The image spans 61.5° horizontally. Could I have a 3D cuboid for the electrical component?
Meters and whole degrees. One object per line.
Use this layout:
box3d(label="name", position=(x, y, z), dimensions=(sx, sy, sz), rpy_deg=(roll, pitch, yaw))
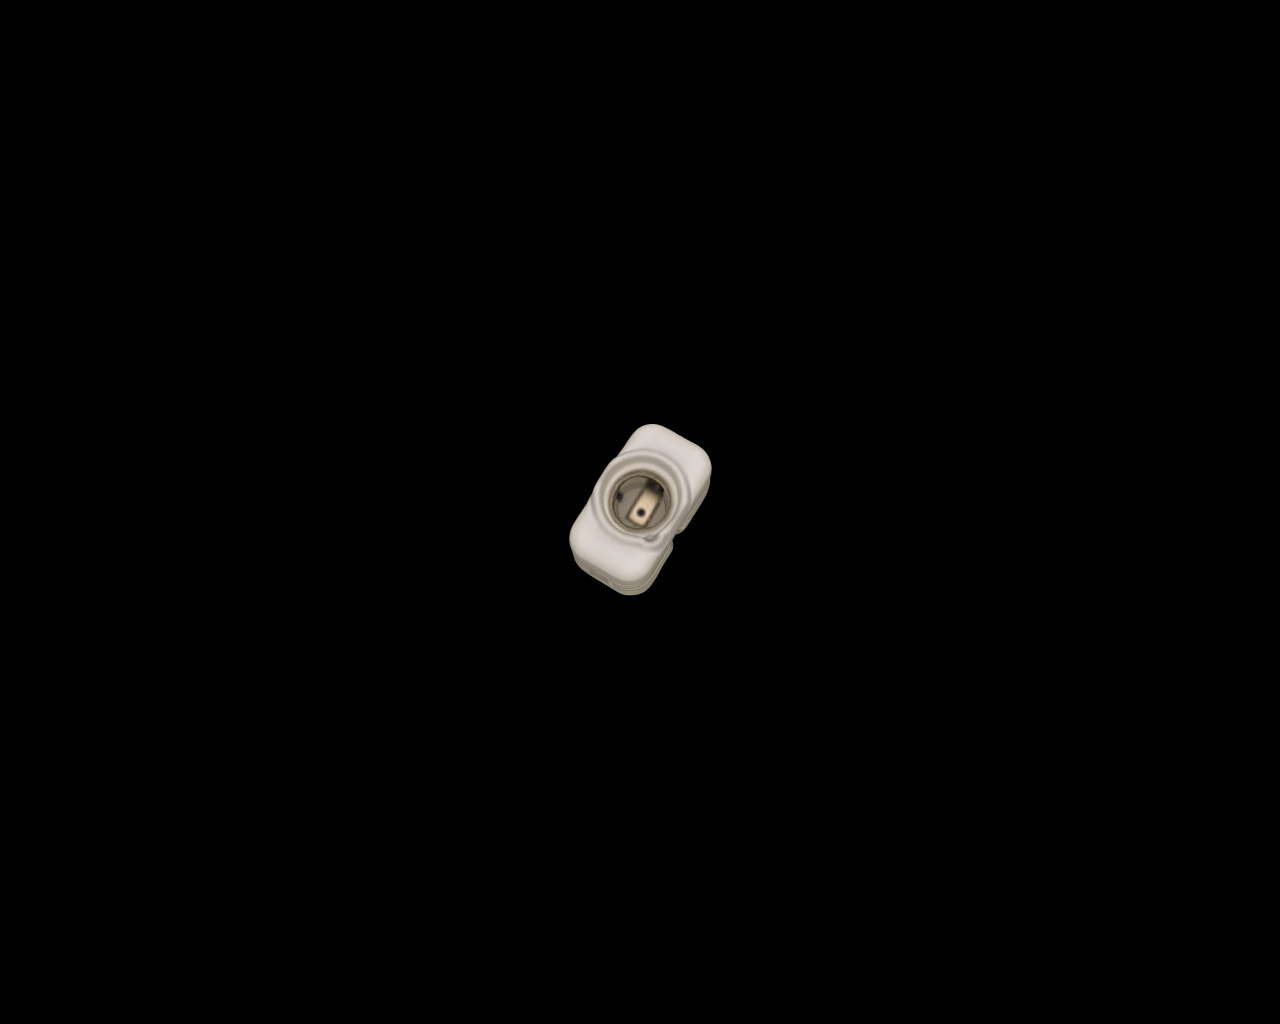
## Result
box3d(label="electrical component", position=(0.001, -0.003, 0.650), dimensions=(0.054, 0.095, 0.059), rpy_deg=(31, -11, 7))
